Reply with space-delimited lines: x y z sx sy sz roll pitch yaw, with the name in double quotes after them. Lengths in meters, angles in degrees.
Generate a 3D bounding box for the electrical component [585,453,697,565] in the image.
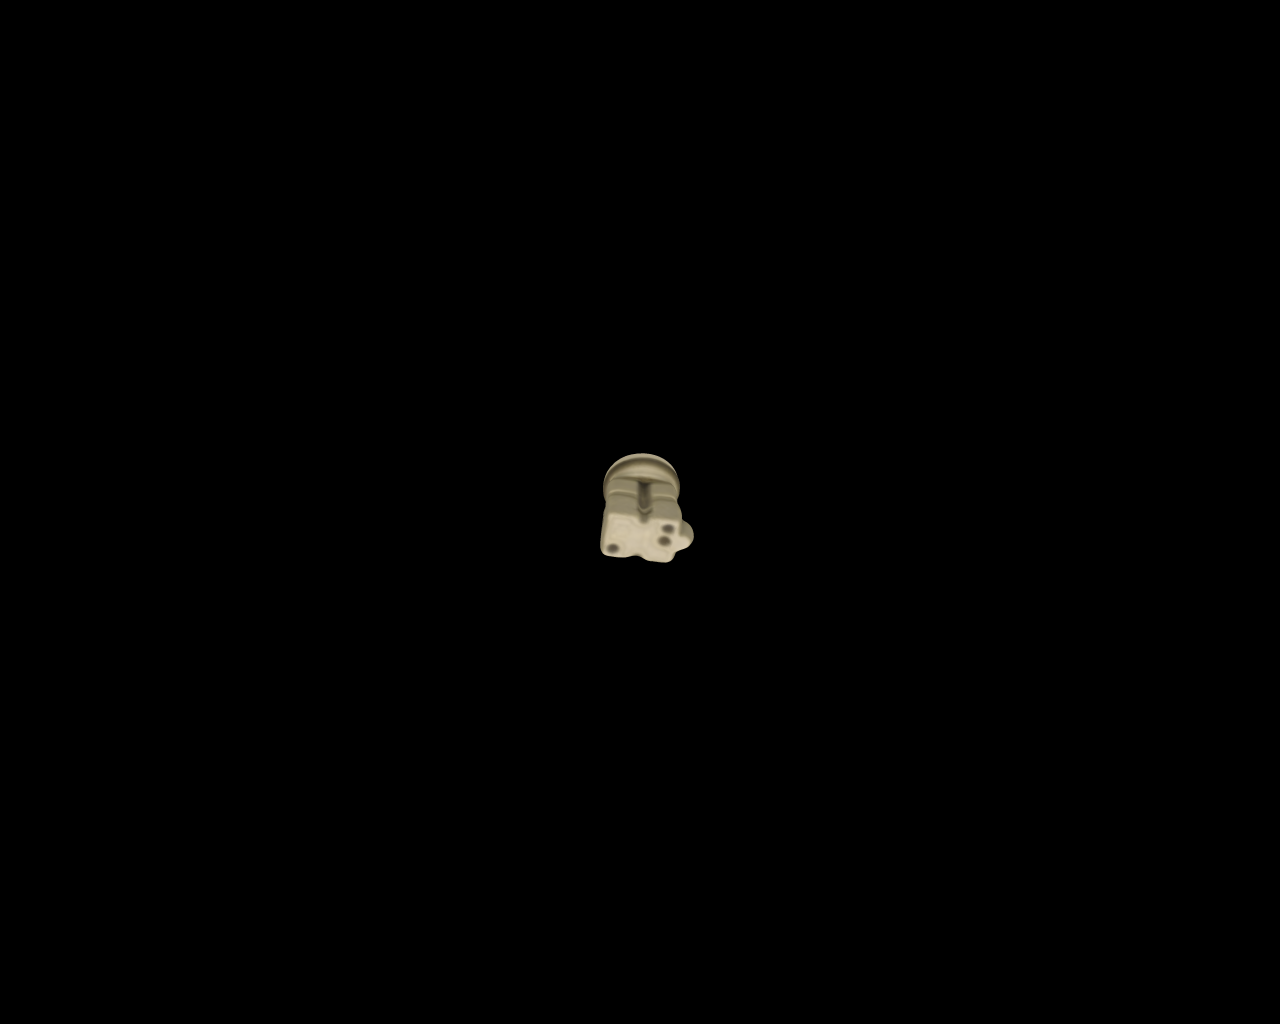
0.001 -0.003 0.650 0.066 0.048 0.055 7 40 -6 "electrical component"
